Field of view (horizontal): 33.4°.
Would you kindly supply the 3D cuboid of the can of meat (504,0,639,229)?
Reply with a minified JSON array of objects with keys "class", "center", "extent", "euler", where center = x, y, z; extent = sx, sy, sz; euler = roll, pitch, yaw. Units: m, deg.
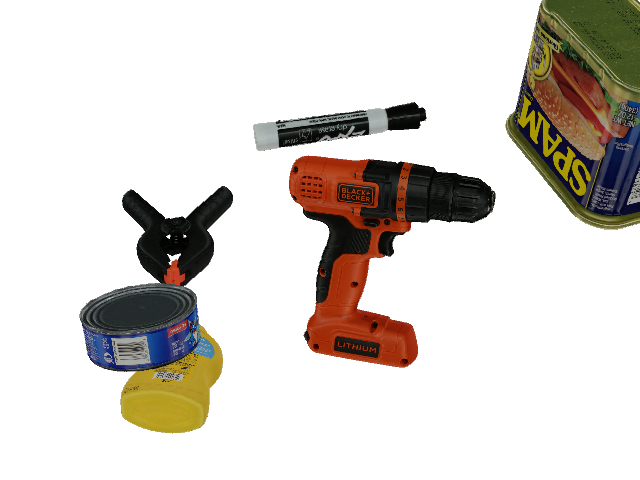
[{"class":"can of meat","center":[0.145,-0.071,0.548],"extent":[0.057,0.084,0.102],"euler":[-13,47,-17]}]

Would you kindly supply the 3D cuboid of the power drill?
[{"class":"power drill","center":[0.059,0.018,0.972],"extent":[0.184,0.188,0.057],"euler":[9,19,15]}]

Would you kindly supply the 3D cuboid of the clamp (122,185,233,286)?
[{"class":"clamp","center":[-0.142,-0.009,1.124],"extent":[0.120,0.039,0.171],"euler":[-12,38,-8]}]

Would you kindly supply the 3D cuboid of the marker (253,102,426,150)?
[{"class":"marker","center":[0.014,-0.080,0.745],"extent":[0.121,0.020,0.020],"euler":[-9,1,-6]}]

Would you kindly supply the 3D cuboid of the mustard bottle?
[{"class":"mustard bottle","center":[-0.166,0.149,1.254],"extent":[0.096,0.058,0.191],"euler":[5,25,4]}]

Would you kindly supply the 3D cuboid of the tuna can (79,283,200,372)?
[{"class":"tuna can","center":[-0.131,0.063,0.785],"extent":[0.086,0.034,0.086],"euler":[-5,20,2]}]
